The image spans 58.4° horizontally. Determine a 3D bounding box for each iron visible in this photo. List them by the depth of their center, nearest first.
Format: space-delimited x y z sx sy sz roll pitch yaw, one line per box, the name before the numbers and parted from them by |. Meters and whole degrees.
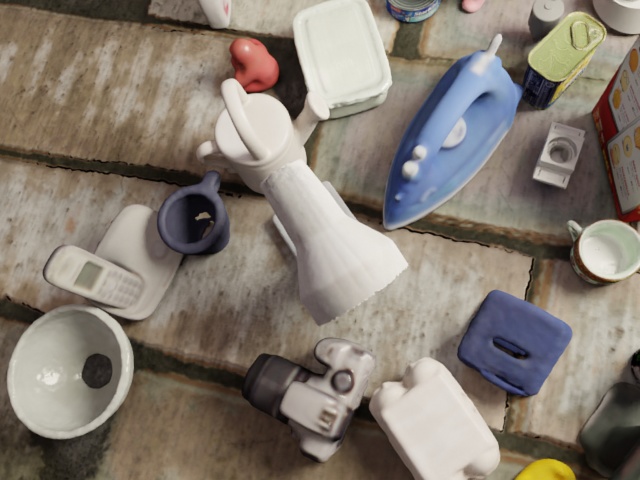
iron | 0.155 -0.133 0.724 0.118 0.141 0.258 33 83 16

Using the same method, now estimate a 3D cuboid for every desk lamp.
desk lamp | 0.006 0.002 0.674 0.118 0.214 0.203 -34 73 -1

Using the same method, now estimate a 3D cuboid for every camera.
camera | -0.018 0.175 0.691 0.136 0.101 0.143 23 80 14

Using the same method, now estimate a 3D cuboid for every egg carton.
egg carton | 0.135 0.220 0.672 0.107 0.069 0.150 -36 73 -2

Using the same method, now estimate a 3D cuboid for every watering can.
watering can | -0.076 -0.141 0.734 0.173 0.194 0.100 -40 73 -3

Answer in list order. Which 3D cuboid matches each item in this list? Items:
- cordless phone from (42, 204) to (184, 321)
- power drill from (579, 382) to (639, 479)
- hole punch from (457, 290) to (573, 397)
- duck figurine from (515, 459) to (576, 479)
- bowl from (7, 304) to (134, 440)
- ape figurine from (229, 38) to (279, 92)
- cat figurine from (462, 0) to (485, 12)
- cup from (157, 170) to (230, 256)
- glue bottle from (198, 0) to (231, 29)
cordless phone | -0.257 0.018 0.725 0.094 0.185 0.148 20 79 14
power drill | 0.343 0.192 0.574 0.075 0.208 0.230 35 83 16
hole punch | 0.226 0.124 0.672 0.108 0.091 0.101 27 81 15
duck figurine | 0.249 0.295 0.626 0.077 0.086 0.105 25 80 14
bowl | -0.311 0.172 0.750 0.167 0.075 0.167 -2 75 8
ape figurine | -0.102 -0.257 0.823 0.076 0.092 0.078 28 81 15
cat figurine | 0.227 -0.381 0.792 0.127 0.118 0.067 -21 73 3
cup | -0.153 -0.029 0.769 0.091 0.095 0.118 18 79 13
glue bottle | -0.170 -0.386 0.825 0.037 0.173 0.078 -6 74 8
